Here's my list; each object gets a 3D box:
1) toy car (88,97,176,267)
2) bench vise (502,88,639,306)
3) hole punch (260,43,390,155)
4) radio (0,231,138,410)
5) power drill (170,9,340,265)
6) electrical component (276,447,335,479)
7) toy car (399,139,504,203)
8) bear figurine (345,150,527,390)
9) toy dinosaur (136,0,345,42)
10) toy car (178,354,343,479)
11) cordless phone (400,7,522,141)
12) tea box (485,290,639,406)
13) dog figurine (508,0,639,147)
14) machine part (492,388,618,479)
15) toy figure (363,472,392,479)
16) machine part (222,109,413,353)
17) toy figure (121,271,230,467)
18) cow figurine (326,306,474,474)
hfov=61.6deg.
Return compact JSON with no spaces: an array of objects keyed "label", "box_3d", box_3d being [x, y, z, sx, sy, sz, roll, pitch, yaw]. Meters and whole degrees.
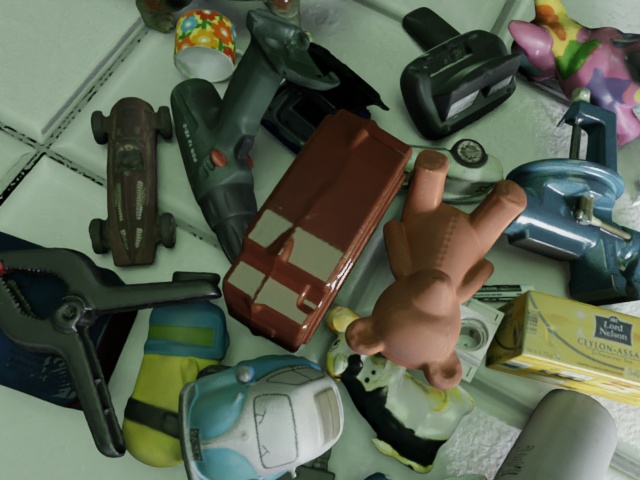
[{"label":"toy car","box_3d":[-0.208,-0.070,0.594,0.089,0.053,0.202,-3,68,-9]},{"label":"bench vise","box_3d":[0.303,-0.055,0.597,0.224,0.129,0.240,14,73,-4]},{"label":"hole punch","box_3d":[-0.004,-0.161,0.637,0.142,0.092,0.116,40,41,13]},{"label":"radio","box_3d":[-0.306,0.067,0.523,0.230,0.073,0.131,19,68,1]},{"label":"power drill","box_3d":[-0.070,-0.109,0.555,0.086,0.207,0.232,-6,58,-41]},{"label":"electrical component","box_3d":[-0.021,0.234,0.509,0.063,0.021,0.094,15,69,2]},{"label":"toy car","box_3d":[0.104,-0.080,0.610,0.202,0.073,0.056,4,69,-3]},{"label":"bear figurine","box_3d":[0.106,0.025,0.497,0.120,0.131,0.196,25,40,8]},{"label":"toy dinosaur","box_3d":[-0.112,-0.330,0.626,0.405,0.192,0.131,2,67,-5]},{"label":"toy car","box_3d":[-0.033,0.154,0.463,0.161,0.103,0.109,0,82,-50]},{"label":"cordless phone","box_3d":[0.144,-0.227,0.679,0.146,0.088,0.184,-31,63,-14]},{"label":"tea box","box_3d":[0.267,0.111,0.540,0.170,0.098,0.068,14,69,-1]},{"label":"dog figurine","box_3d":[0.334,-0.220,0.635,0.219,0.191,0.108,37,77,-7]},{"label":"machine part","box_3d":[0.202,0.206,0.471,0.243,0.079,0.079,-27,71,-45]},{"label":"toy figure","box_3d":[0.022,0.280,0.475,0.058,0.064,0.154,11,63,31]},{"label":"machine part","box_3d":[-0.001,-0.002,0.504,0.087,0.201,0.201,29,69,5]},{"label":"toy figure","box_3d":[-0.134,0.119,0.513,0.089,0.082,0.180,-2,76,15]},{"label":"cow figurine","box_3d":[0.059,0.143,0.529,0.167,0.068,0.098,37,76,10]}]
